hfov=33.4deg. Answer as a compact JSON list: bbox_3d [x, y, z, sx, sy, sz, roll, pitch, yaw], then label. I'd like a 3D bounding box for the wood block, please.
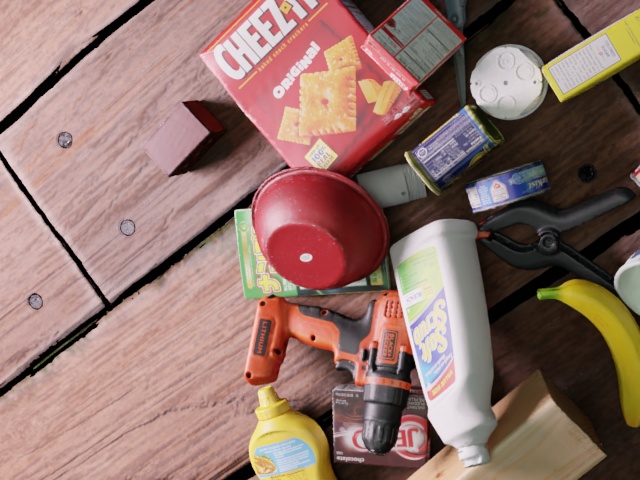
[{"bbox_3d":[0.196,0.250,1.160,0.206,0.091,0.090,-43,100,13],"label":"wood block"}]

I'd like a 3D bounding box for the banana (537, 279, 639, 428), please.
[{"bbox_3d":[0.310,0.110,1.137,0.070,0.037,0.197,-33,103,18],"label":"banana"}]

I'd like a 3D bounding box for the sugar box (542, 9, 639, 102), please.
[{"bbox_3d":[0.311,-0.201,1.067,0.176,0.093,0.048,-28,91,19],"label":"sugar box"}]

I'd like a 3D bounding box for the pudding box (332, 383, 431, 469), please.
[{"bbox_3d":[0.072,0.214,1.235,0.114,0.039,0.090,2,100,16],"label":"pudding box"}]

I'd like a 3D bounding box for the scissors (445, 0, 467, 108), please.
[{"bbox_3d":[0.159,-0.248,1.131,0.096,0.016,0.202,-14,95,43],"label":"scissors"}]

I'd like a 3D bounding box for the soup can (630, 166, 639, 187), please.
[{"bbox_3d":[0.375,-0.081,1.082,0.068,0.068,0.102,42,107,6],"label":"soup can"}]

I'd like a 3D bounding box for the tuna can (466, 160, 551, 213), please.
[{"bbox_3d":[0.198,-0.057,1.129,0.086,0.086,0.034,-17,92,18],"label":"tuna can"}]

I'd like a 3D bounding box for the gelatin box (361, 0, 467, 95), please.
[{"bbox_3d":[0.098,-0.206,1.117,0.073,0.030,0.089,44,65,1],"label":"gelatin box"}]

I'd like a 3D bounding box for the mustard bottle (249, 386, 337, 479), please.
[{"bbox_3d":[-0.031,0.264,1.264,0.096,0.058,0.191,-19,94,25],"label":"mustard bottle"}]

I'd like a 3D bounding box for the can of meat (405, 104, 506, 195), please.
[{"bbox_3d":[0.145,-0.098,1.130,0.084,0.102,0.057,-40,86,16],"label":"can of meat"}]

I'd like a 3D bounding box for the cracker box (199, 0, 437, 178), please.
[{"bbox_3d":[-0.004,-0.178,1.176,0.164,0.072,0.214,-41,85,18],"label":"cracker box"}]

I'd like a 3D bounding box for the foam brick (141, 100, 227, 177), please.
[{"bbox_3d":[-0.159,-0.118,1.242,0.078,0.053,0.051,-44,86,19],"label":"foam brick"}]

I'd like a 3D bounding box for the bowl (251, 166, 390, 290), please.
[{"bbox_3d":[-0.008,0.001,1.164,0.162,0.055,0.162,11,130,13],"label":"bowl"}]

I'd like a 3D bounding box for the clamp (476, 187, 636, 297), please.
[{"bbox_3d":[0.254,-0.012,1.143,0.171,0.039,0.120,13,106,12],"label":"clamp"}]

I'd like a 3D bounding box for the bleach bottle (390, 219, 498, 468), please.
[{"bbox_3d":[0.143,0.111,1.127,0.103,0.067,0.251,-31,63,47],"label":"bleach bottle"}]

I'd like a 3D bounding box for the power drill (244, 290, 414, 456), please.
[{"bbox_3d":[0.013,0.140,1.206,0.188,0.057,0.184,7,75,15],"label":"power drill"}]
